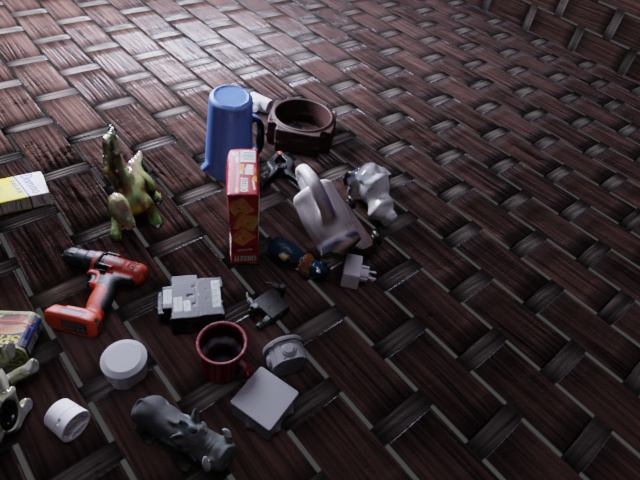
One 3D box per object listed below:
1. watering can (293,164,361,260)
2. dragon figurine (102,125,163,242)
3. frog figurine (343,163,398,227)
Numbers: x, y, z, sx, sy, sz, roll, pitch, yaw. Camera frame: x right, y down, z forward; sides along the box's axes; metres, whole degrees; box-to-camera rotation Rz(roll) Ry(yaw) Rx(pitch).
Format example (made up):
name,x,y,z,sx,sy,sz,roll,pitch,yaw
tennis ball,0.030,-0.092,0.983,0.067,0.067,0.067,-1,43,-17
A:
name,x,y,z,sx,sy,sz,roll,pitch,yaw
watering can,0.004,-0.061,1.202,0.104,0.345,0.225,-26,85,-4
dragon figurine,-0.447,-0.157,1.196,0.122,0.237,0.420,-9,49,-12
frog figurine,0.150,-0.120,1.333,0.124,0.134,0.161,-38,63,-25
